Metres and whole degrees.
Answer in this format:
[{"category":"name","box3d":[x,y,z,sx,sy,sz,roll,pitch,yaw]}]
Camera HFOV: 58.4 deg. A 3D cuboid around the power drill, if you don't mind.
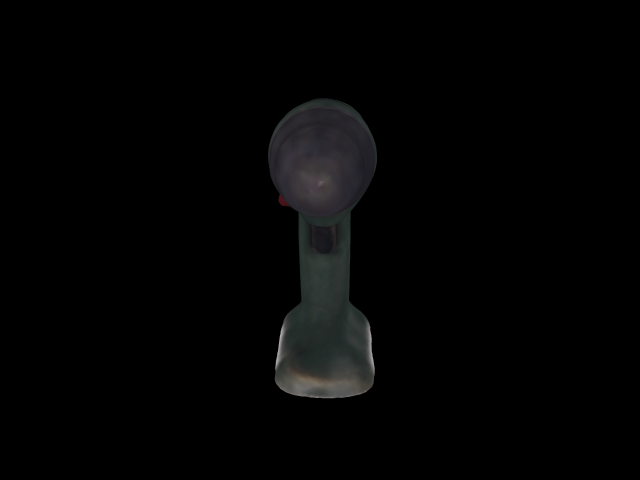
[{"category":"power drill","box3d":[0.004,0.001,0.400,0.075,0.208,0.229,0,28,0]}]
